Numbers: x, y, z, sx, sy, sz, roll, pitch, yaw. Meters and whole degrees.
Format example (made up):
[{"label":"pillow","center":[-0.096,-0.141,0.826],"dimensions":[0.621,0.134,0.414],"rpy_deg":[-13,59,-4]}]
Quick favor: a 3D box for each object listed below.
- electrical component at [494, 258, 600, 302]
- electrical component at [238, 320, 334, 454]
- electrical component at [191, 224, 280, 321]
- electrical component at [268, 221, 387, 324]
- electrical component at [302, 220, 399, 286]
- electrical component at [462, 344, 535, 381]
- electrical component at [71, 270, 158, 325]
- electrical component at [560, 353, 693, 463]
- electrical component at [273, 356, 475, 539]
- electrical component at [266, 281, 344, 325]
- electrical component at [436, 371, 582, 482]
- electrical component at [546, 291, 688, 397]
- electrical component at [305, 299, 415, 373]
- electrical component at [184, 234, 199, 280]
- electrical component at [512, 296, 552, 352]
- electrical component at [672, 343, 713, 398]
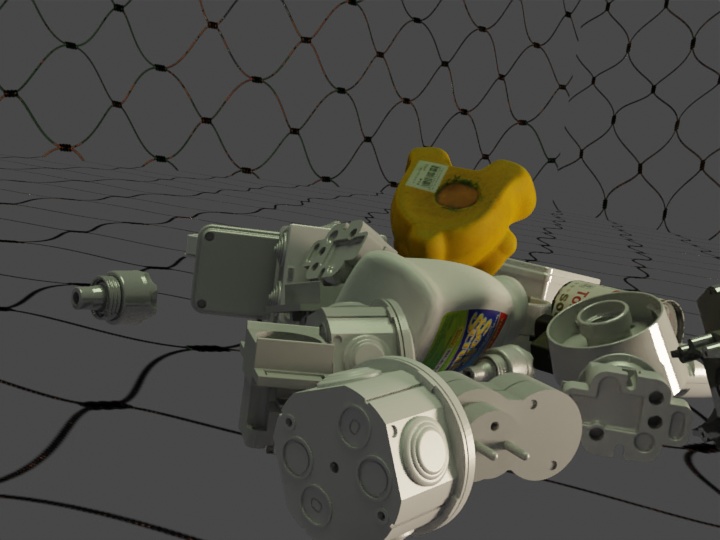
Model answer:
[{"label":"electrical component","center":[0.182,0.022,1.143],"dimensions":[0.109,0.056,0.109],"rpy_deg":[15,3,44]},{"label":"electrical component","center":[-0.042,0.064,0.589],"dimensions":[0.042,0.063,0.081],"rpy_deg":[5,7,-13]},{"label":"electrical component","center":[-0.090,0.003,0.951],"dimensions":[0.113,0.078,0.057],"rpy_deg":[7,4,-8]},{"label":"electrical component","center":[-0.025,0.009,0.901],"dimensions":[0.100,0.099,0.048],"rpy_deg":[7,-5,-10]},{"label":"electrical component","center":[0.000,0.000,0.845],"dimensions":[0.057,0.058,0.078],"rpy_deg":[39,-25,-26]},{"label":"electrical component","center":[0.099,0.073,0.784],"dimensions":[0.061,0.035,0.035],"rpy_deg":[-3,13,-44]},{"label":"electrical component","center":[-0.192,0.022,0.835],"dimensions":[0.062,0.043,0.043],"rpy_deg":[0,11,-41]},{"label":"electrical component","center":[0.166,0.085,0.681],"dimensions":[0.078,0.058,0.057],"rpy_deg":[9,10,7]},{"label":"electrical component","center":[0.005,0.080,0.467],"dimensions":[0.080,0.080,0.051],"rpy_deg":[14,15,39]},{"label":"electrical component","center":[-0.024,0.041,0.785],"dimensions":[0.081,0.063,0.042],"rpy_deg":[1,-4,-40]},{"label":"electrical component","center":[0.060,0.087,0.569],"dimensions":[0.138,0.052,0.074],"rpy_deg":[5,8,-26]},{"label":"electrical component","center":[0.194,0.060,0.823],"dimensions":[0.099,0.064,0.099],"rpy_deg":[-17,19,6]},{"label":"electrical component","center":[-0.001,0.057,0.634],"dimensions":[0.051,0.080,0.080],"rpy_deg":[0,9,-18]},{"label":"electrical component","center":[-0.126,0.000,1.011],"dimensions":[0.078,0.057,0.058],"rpy_deg":[10,8,15]},{"label":"electrical component","center":[0.144,0.049,0.966],"dimensions":[0.055,0.047,0.055],"rpy_deg":[8,8,-1]},{"label":"electrical component","center":[0.261,0.081,0.864],"dimensions":[0.081,0.043,0.043],"rpy_deg":[4,8,-27]}]
